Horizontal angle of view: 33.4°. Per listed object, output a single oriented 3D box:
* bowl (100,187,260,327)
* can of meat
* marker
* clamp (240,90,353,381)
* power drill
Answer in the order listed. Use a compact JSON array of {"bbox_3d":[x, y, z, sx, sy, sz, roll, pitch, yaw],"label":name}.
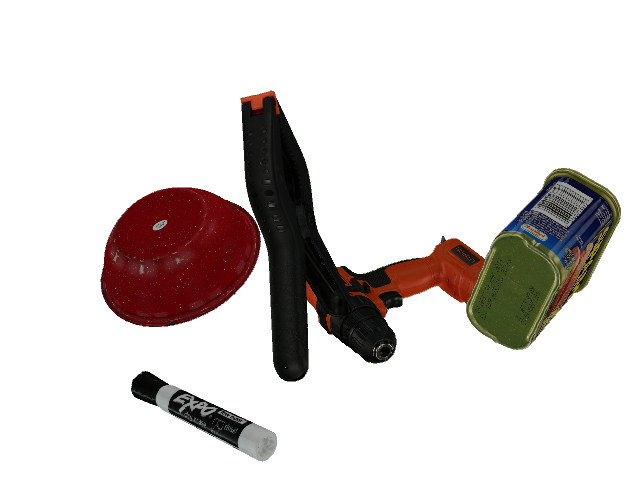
[{"bbox_3d":[-0.140,0.002,0.998,0.162,0.162,0.055,0,-41,21],"label":"bowl"},{"bbox_3d":[0.149,0.015,0.722,0.057,0.102,0.083,34,49,19],"label":"can of meat"},{"bbox_3d":[-0.076,0.107,0.666,0.121,0.020,0.020,17,11,39],"label":"marker"},{"bbox_3d":[-0.020,-0.010,0.829,0.036,0.210,0.164,-11,4,16],"label":"clamp"},{"bbox_3d":[0.088,0.058,1.101,0.187,0.057,0.185,-10,27,-20],"label":"power drill"}]
